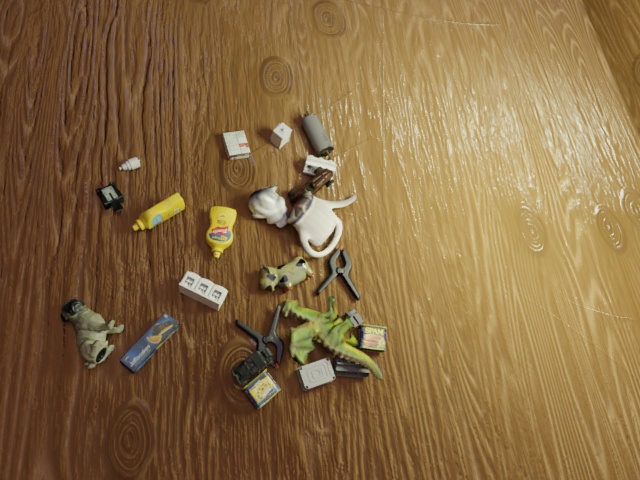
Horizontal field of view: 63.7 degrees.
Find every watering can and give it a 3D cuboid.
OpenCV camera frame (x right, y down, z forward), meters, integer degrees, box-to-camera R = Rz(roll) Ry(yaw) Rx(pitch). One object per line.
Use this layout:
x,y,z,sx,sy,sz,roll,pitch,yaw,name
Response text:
0.006,-0.099,1.958,0.222,0.103,0.355,42,55,-20,watering can

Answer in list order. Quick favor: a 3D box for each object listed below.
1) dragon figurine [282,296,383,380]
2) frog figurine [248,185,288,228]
0.009,0.344,1.738,0.245,0.119,0.417,-23,58,-22,dragon figurine
-0.191,-0.114,1.921,0.137,0.122,0.160,-24,82,11,frog figurine
